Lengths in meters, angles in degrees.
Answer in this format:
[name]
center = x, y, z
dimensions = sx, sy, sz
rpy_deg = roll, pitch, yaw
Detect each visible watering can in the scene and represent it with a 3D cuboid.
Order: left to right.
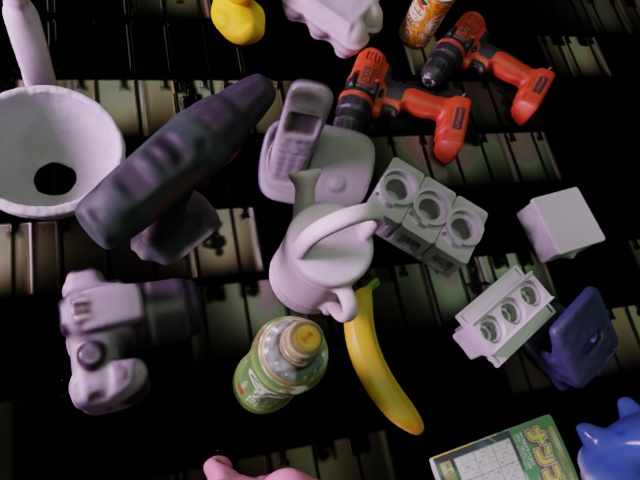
[watering can]
center = 0.004, 0.003, 0.639
dimensions = 0.101, 0.194, 0.173
rpy_deg = -37, 81, -26

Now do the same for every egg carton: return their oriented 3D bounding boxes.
[egg carton]
center = 0.020, -0.349, 0.868
dimensions = 0.150, 0.069, 0.107
rpy_deg = 36, 62, 1

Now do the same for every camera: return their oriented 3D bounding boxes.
[camera]
center = -0.191, 0.094, 0.595
dimensions = 0.137, 0.100, 0.143
rpy_deg = -9, 70, -19

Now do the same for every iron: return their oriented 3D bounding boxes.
[iron]
center = 0.416, 0.312, 0.654
dimensions = 0.119, 0.141, 0.258
rpy_deg = -20, 74, -23

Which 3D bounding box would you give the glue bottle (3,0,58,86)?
[glue bottle]
center = -0.338, -0.242, 0.658
dimensions = 0.037, 0.173, 0.078
rpy_deg = -19, 73, -22

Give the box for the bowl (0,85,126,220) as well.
[bowl]
center = -0.309, -0.088, 0.655
dimensions = 0.168, 0.074, 0.167
rpy_deg = 6, 66, -14

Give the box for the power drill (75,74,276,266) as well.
[power drill]
center = -0.148, -0.060, 0.614
dimensions = 0.075, 0.208, 0.230
rpy_deg = 43, 63, 6

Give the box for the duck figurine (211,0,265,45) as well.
[duck figurine]
center = -0.112, -0.341, 0.816
dimensions = 0.078, 0.086, 0.104
rpy_deg = -17, 73, -22

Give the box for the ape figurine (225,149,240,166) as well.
[ape figurine]
center = -0.134, -0.132, 0.715
dimensions = 0.076, 0.092, 0.078
rpy_deg = 3, 66, -15

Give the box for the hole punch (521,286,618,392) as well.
[hole punch]
center = 0.334, 0.128, 0.739
dimensions = 0.109, 0.091, 0.101
rpy_deg = -37, 81, -26

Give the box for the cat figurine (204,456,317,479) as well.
[cat figurine]
center = -0.055, 0.252, 0.556
dimensions = 0.128, 0.117, 0.067
rpy_deg = 16, 64, -9

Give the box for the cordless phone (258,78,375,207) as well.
[cordless phone]
center = 0.007, -0.117, 0.697
dimensions = 0.148, 0.185, 0.094
rpy_deg = 4, 66, -14
